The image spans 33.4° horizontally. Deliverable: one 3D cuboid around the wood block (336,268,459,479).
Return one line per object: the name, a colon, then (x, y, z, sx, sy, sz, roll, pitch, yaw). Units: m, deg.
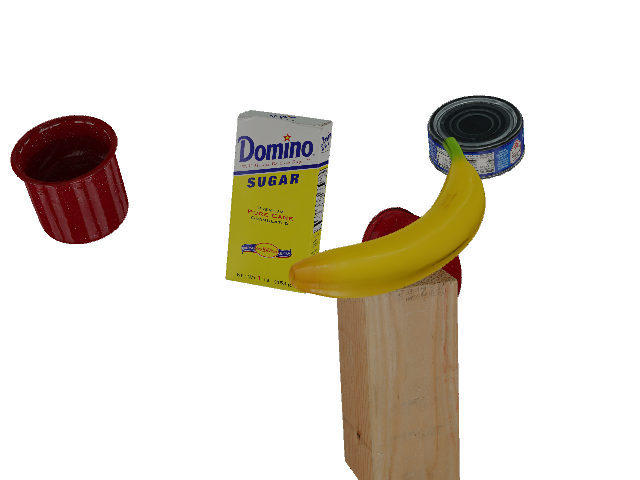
wood block: (0.073, 0.126, 1.005, 0.090, 0.206, 0.091, -8, 19, -16)

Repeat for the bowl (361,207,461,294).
bowl: (0.116, 0.038, 1.234, 0.055, 0.162, 0.161, -10, -7, 40)

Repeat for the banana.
banana: (0.062, -0.004, 0.749, 0.070, 0.037, 0.197, 33, 48, 22)

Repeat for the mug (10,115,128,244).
mug: (-0.219, -0.060, 0.957, 0.093, 0.117, 0.081, -8, -44, -1)

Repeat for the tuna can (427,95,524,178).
tuna can: (0.138, -0.093, 0.950, 0.086, 0.034, 0.086, -6, 40, 5)

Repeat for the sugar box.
sugar box: (-0.044, -0.041, 1.098, 0.093, 0.176, 0.048, 9, 16, 15)
